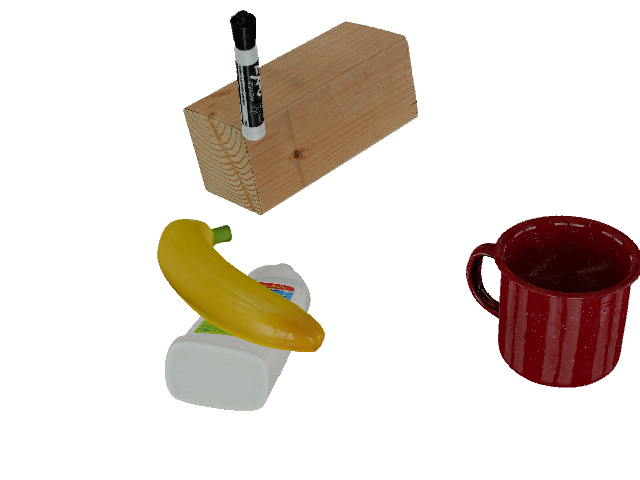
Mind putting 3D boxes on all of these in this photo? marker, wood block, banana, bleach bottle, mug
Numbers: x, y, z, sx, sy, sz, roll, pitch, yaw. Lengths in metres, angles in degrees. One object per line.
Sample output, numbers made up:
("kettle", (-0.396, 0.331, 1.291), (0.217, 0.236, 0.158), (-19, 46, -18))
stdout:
("marker", (-0.055, -0.126, 0.819), (0.020, 0.020, 0.121), (0, -40, 2))
("wood block", (-0.013, -0.121, 1.010), (0.205, 0.091, 0.090), (-34, 39, -29))
("banana", (-0.063, 0.021, 0.682), (0.069, 0.037, 0.198), (-8, 24, -20))
("bleach bottle", (-0.072, 0.082, 1.084), (0.102, 0.068, 0.250), (9, 22, 7))
("mug", (0.149, 0.039, 0.708), (0.117, 0.081, 0.093), (18, 39, 29))
